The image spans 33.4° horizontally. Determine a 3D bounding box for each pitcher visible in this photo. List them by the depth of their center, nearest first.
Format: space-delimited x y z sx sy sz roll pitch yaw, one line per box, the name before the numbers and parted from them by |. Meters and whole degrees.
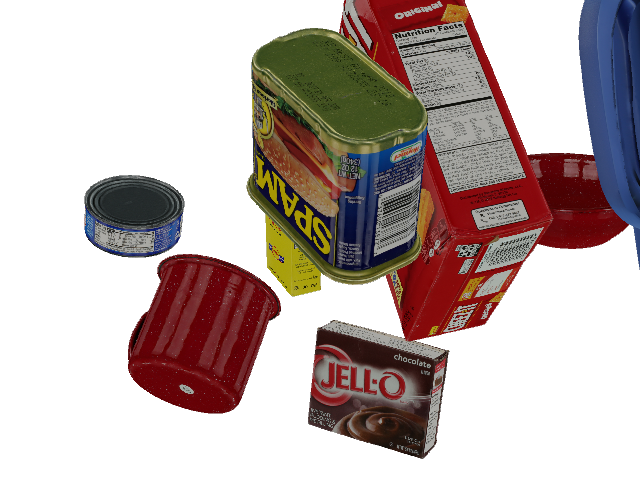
pitcher | 0.222 -0.060 0.593 0.149 0.243 0.145 -6 21 12

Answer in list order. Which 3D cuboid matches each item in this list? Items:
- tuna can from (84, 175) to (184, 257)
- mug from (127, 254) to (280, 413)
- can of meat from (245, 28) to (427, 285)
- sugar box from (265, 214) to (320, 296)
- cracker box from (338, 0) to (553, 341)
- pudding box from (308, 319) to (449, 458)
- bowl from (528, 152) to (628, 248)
tuna can | -0.162 -0.021 0.928 0.086 0.034 0.086 7 32 -4
mug | -0.093 0.069 0.752 0.117 0.081 0.093 -6 -37 37
can of meat | 0.007 -0.043 0.521 0.057 0.084 0.102 -23 48 -25
sugar box | -0.034 -0.032 1.271 0.048 0.176 0.093 -12 26 -19
cracker box | 0.068 -0.061 0.725 0.072 0.214 0.164 -12 -24 -12
pudding box | 0.048 0.125 0.911 0.114 0.090 0.039 12 17 23
bowl | 0.238 -0.035 1.031 0.162 0.055 0.162 -2 23 1
